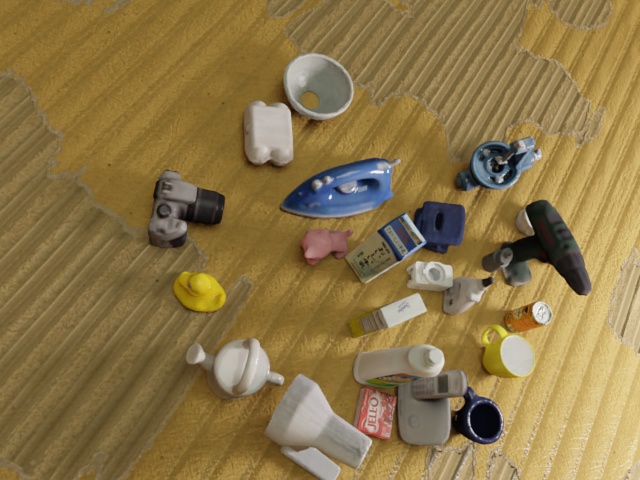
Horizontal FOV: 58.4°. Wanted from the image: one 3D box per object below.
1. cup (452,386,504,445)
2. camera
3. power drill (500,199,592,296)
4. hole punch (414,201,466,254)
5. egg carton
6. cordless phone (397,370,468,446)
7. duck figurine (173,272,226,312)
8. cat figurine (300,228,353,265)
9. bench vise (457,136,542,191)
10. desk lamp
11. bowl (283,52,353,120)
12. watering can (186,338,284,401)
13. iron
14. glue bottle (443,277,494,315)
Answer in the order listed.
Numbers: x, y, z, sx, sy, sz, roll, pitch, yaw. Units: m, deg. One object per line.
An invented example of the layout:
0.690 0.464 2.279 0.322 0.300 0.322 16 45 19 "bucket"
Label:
0.309 0.361 1.180 0.092 0.094 0.118 -20 79 -23 "cup"
-0.260 -0.060 1.130 0.137 0.100 0.143 10 69 -15 "camera"
0.499 0.035 1.292 0.076 0.208 0.229 -10 75 -21 "power drill"
0.268 -0.032 1.302 0.101 0.091 0.109 16 68 -12 "hole punch"
-0.114 -0.234 1.256 0.107 0.069 0.150 0 72 -18 "egg carton"
0.226 0.324 1.115 0.094 0.184 0.147 5 70 -16 "cordless phone"
-0.228 0.093 1.097 0.105 0.086 0.077 28 66 -8 "duck figurine"
0.011 0.004 1.189 0.128 0.117 0.067 -17 78 -23 "cat figurine"
0.446 -0.202 1.349 0.208 0.219 0.121 -36 86 -25 "bench vise"
-0.006 0.341 1.016 0.203 0.213 0.118 36 65 -4 "desk lamp"
-0.012 -0.342 1.324 0.168 0.074 0.167 6 70 -16 "bowl"
-0.148 0.229 1.017 0.173 0.193 0.101 -3 73 -19 "watering can"
0.048 -0.121 1.231 0.259 0.141 0.118 -16 78 -23 "iron"
0.321 0.108 1.227 0.037 0.173 0.078 15 68 -13 "glue bottle"
